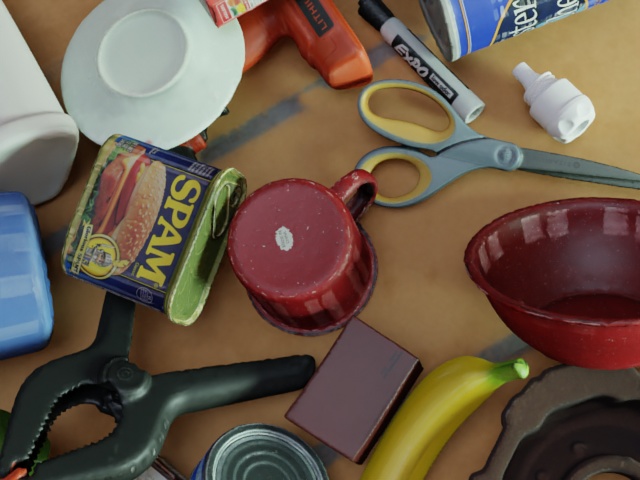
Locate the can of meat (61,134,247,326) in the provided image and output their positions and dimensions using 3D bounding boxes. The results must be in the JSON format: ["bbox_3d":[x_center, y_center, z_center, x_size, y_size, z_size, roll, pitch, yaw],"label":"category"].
[{"bbox_3d":[-0.105,-0.009,0.674,0.084,0.057,0.102,20,86,15],"label":"can of meat"}]

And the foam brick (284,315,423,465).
[{"bbox_3d":[0.023,0.097,0.678,0.053,0.051,0.078,33,82,15],"label":"foam brick"}]

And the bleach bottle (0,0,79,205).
[{"bbox_3d":[-0.252,-0.148,0.763,0.068,0.103,0.251,-17,69,-29],"label":"bleach bottle"}]

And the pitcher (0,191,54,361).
[{"bbox_3d":[-0.301,0.042,0.683,0.242,0.149,0.145,-9,114,-18],"label":"pitcher"}]

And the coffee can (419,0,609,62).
[{"bbox_3d":[0.135,-0.192,0.713,0.140,0.103,0.103,-20,73,3],"label":"coffee can"}]

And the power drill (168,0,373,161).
[{"bbox_3d":[-0.061,-0.099,0.741,0.187,0.057,0.184,-30,72,0],"label":"power drill"}]

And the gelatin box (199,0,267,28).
[{"bbox_3d":[-0.058,-0.193,0.720,0.073,0.030,0.089,-30,54,-5],"label":"gelatin box"}]

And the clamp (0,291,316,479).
[{"bbox_3d":[-0.127,0.085,0.669,0.165,0.036,0.209,39,51,21],"label":"clamp"}]

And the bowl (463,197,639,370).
[{"bbox_3d":[0.169,0.031,0.644,0.162,0.162,0.055,-3,117,8],"label":"bowl"}]

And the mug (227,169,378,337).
[{"bbox_3d":[-0.005,0.001,0.692,0.093,0.081,0.117,43,85,17],"label":"mug"}]

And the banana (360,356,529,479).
[{"bbox_3d":[0.052,0.144,0.654,0.037,0.070,0.198,31,91,-14],"label":"banana"}]

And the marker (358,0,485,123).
[{"bbox_3d":[0.069,-0.130,0.750,0.020,0.020,0.121,-40,73,-3],"label":"marker"}]

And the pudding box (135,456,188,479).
[{"bbox_3d":[-0.109,0.206,0.675,0.090,0.039,0.113,36,85,14],"label":"pudding box"}]

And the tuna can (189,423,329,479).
[{"bbox_3d":[-0.037,0.157,0.655,0.086,0.034,0.086,15,47,-18],"label":"tuna can"}]

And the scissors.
[{"bbox_3d":[0.109,-0.041,0.714,0.202,0.016,0.096,27,96,11],"label":"scissors"}]
